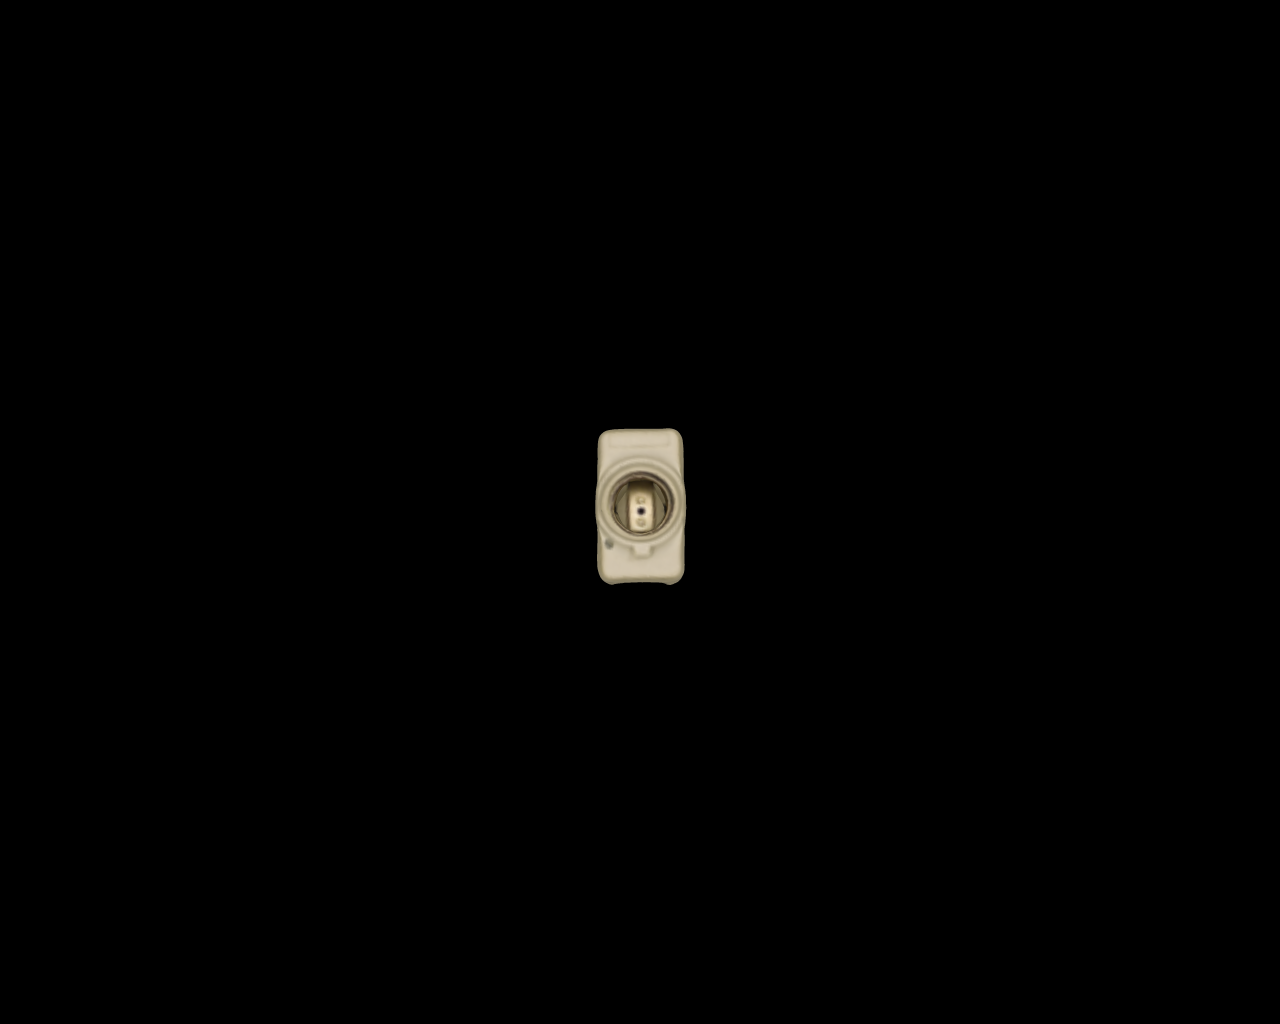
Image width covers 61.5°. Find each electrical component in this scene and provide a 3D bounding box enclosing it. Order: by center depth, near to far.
[{"bbox_3d":[0.001,-0.003,0.650,0.050,0.089,0.055,0,-7,0],"label":"electrical component"}]
